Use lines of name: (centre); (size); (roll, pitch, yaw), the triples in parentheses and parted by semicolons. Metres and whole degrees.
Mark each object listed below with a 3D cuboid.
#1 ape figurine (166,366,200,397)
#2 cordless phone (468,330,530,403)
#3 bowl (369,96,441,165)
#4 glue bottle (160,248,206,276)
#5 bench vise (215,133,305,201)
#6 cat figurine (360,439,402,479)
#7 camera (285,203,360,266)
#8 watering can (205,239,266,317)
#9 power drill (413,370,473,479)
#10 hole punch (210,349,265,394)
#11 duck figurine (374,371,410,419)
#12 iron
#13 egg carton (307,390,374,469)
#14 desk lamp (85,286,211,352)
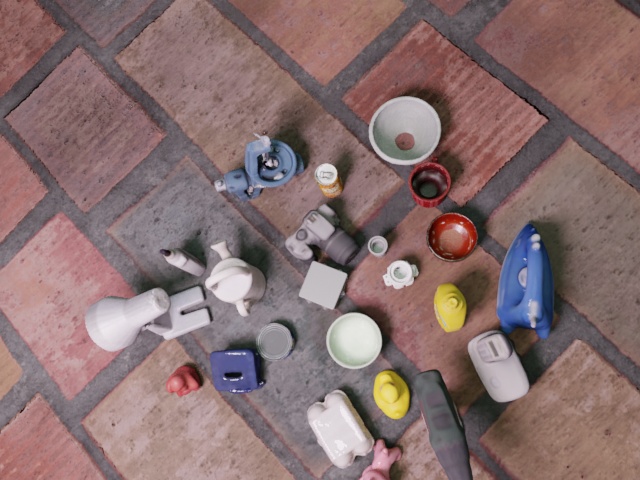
ape figurine: (-0.317, 0.326, 1.308); (0.077, 0.092, 0.076); (12, 81, 12)
cordless phone: (0.370, 0.254, 1.159); (0.094, 0.185, 0.147); (-27, 75, 3)
bowl: (0.200, -0.247, 1.348); (0.167, 0.075, 0.167); (-2, 78, 9)
glue bottle: (-0.327, 0.043, 1.326); (0.078, 0.173, 0.037); (32, 85, 15)
bench vise: (-0.145, -0.160, 1.313); (0.207, 0.220, 0.121); (-39, 75, 0)
cat figurine: (0.121, 0.489, 1.187); (0.067, 0.118, 0.128); (18, 82, 13)
camera: (0.012, 0.005, 1.314); (0.136, 0.101, 0.143); (41, 88, 15)
watering can: (-0.199, 0.085, 1.285); (0.101, 0.194, 0.172); (-43, 75, -1)
power drill: (0.248, 0.373, 1.143); (0.075, 0.208, 0.229); (-20, 76, 5)
hole punch: (-0.187, 0.296, 1.293); (0.108, 0.091, 0.101); (-5, 78, 9)
duck figurine: (0.152, 0.334, 1.231); (0.077, 0.086, 0.104); (-20, 76, 5)
iron: (0.443, 0.073, 1.207); (0.118, 0.141, 0.258); (4, 79, 11)
egg carton: (0.042, 0.410, 1.242); (0.107, 0.069, 0.150); (-35, 75, 1)
desk lamp: (-0.384, 0.166, 1.289); (0.203, 0.214, 0.118); (-22, 76, 5)
